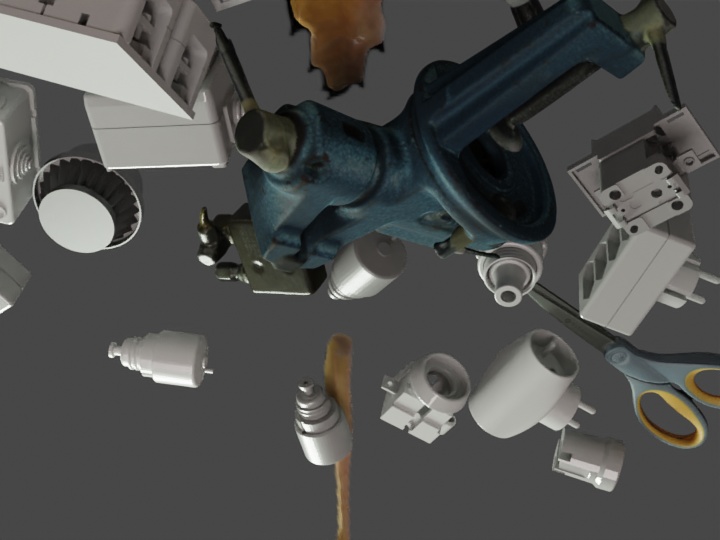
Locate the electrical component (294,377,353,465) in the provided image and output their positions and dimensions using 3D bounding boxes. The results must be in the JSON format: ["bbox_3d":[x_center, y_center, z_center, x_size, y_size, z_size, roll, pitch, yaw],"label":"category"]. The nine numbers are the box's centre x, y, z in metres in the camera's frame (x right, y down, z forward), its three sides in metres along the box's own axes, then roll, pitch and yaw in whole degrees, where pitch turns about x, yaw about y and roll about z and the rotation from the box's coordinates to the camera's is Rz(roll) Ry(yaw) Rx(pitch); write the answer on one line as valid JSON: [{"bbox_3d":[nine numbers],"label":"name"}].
[{"bbox_3d":[-0.032,0.116,0.834,0.040,0.040,0.078,-6,126,15],"label":"electrical component"}]

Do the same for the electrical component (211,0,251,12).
[{"bbox_3d":[-0.075,-0.189,0.587,0.042,0.063,0.081,-13,124,19],"label":"electrical component"}]

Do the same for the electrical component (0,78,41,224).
[{"bbox_3d":[-0.265,-0.083,0.717,0.100,0.048,0.099,11,129,2],"label":"electrical component"}]

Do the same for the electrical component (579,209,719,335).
[{"bbox_3d":[0.195,0.001,0.697,0.076,0.047,0.083,20,129,-6],"label":"electrical component"}]

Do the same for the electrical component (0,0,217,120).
[{"bbox_3d":[-0.182,-0.150,0.590,0.186,0.060,0.105,17,171,15],"label":"electrical component"}]

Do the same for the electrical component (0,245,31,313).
[{"bbox_3d":[-0.291,0.024,0.787,0.066,0.076,0.047,-28,118,28],"label":"electrical component"}]

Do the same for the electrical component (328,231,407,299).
[{"bbox_3d":[0.000,0.000,0.738,0.040,0.040,0.078,31,145,-13],"label":"electrical component"}]

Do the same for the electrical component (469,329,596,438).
[{"bbox_3d":[0.133,0.090,0.780,0.079,0.044,0.077,29,127,-12],"label":"electrical component"}]

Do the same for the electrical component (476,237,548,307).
[{"bbox_3d":[0.098,-0.002,0.703,0.048,0.062,0.048,5,129,7],"label":"electrical component"}]

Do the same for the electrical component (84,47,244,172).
[{"bbox_3d":[-0.112,-0.103,0.663,0.096,0.061,0.061,-1,128,11],"label":"electrical component"}]

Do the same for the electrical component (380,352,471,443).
[{"bbox_3d":[0.050,0.092,0.798,0.066,0.048,0.055,28,135,-12],"label":"electrical component"}]

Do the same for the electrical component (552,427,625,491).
[{"bbox_3d":[0.174,0.143,0.819,0.046,0.040,0.040,16,129,6],"label":"electrical component"}]

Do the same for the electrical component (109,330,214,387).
[{"bbox_3d":[-0.151,0.065,0.817,0.078,0.040,0.040,7,129,6],"label":"electrical component"}]

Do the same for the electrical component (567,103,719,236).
[{"bbox_3d":[0.170,-0.058,0.645,0.081,0.063,0.042,-29,116,29],"label":"electrical component"}]
